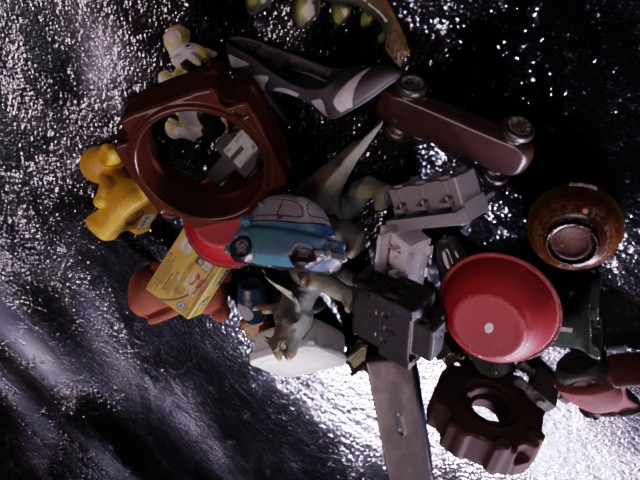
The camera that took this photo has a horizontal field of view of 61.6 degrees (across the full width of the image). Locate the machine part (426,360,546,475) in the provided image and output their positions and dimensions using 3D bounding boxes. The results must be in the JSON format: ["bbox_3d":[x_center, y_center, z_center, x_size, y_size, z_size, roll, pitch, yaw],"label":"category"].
[{"bbox_3d":[0.248,0.256,0.802,0.180,0.179,0.056,20,123,18],"label":"machine part"}]

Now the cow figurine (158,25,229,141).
[{"bbox_3d":[-0.184,-0.229,0.802,0.098,0.068,0.167,14,128,14],"label":"cow figurine"}]

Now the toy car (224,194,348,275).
[{"bbox_3d":[-0.043,-0.010,0.712,0.162,0.109,0.103,1,83,33],"label":"toy car"}]

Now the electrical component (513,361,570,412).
[{"bbox_3d":[0.331,0.222,0.798,0.094,0.063,0.021,37,129,2],"label":"electrical component"}]

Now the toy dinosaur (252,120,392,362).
[{"bbox_3d":[-0.004,-0.006,0.816,0.192,0.131,0.404,20,119,24],"label":"toy dinosaur"}]

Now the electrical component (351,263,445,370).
[{"bbox_3d":[0.108,0.108,0.741,0.134,0.058,0.114,24,135,35],"label":"electrical component"}]

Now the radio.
[{"bbox_3d":[0.129,0.264,0.857,0.073,0.131,0.229,-9,99,10],"label":"radio"}]

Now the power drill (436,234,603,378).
[{"bbox_3d":[0.276,0.093,0.741,0.207,0.086,0.231,-5,115,26],"label":"power drill"}]

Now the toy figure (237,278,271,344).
[{"bbox_3d":[-0.124,0.142,1.010,0.064,0.058,0.154,45,146,50],"label":"toy figure"}]

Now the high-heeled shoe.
[{"bbox_3d":[-0.019,-0.229,0.691,0.249,0.086,0.145,-8,124,45],"label":"high-heeled shoe"}]

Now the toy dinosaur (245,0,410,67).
[{"bbox_3d":[-0.056,-0.382,0.616,0.471,0.105,0.198,52,133,-3],"label":"toy dinosaur"}]

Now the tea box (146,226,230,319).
[{"bbox_3d":[-0.211,0.040,0.935,0.098,0.068,0.169,36,97,6],"label":"tea box"}]

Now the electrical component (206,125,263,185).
[{"bbox_3d":[-0.121,-0.133,0.825,0.075,0.048,0.119,43,117,-1],"label":"electrical component"}]

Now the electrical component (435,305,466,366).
[{"bbox_3d":[0.187,0.148,0.830,0.045,0.078,0.102,-30,97,14],"label":"electrical component"}]

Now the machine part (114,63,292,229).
[{"bbox_3d":[-0.155,-0.119,0.734,0.201,0.087,0.201,-14,128,14],"label":"machine part"}]

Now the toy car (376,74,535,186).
[{"bbox_3d":[0.168,-0.141,0.672,0.202,0.053,0.089,27,149,14],"label":"toy car"}]

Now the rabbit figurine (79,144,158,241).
[{"bbox_3d":[-0.372,-0.106,0.960,0.173,0.122,0.162,49,129,19],"label":"rabbit figurine"}]

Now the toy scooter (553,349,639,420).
[{"bbox_3d":[0.425,0.208,0.733,0.184,0.075,0.135,-19,109,31],"label":"toy scooter"}]

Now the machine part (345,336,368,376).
[{"bbox_3d":[0.105,0.233,0.950,0.139,0.039,0.084,40,122,4],"label":"machine part"}]

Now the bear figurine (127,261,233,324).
[{"bbox_3d":[-0.262,0.099,1.039,0.196,0.132,0.120,-1,86,-2],"label":"bear figurine"}]
